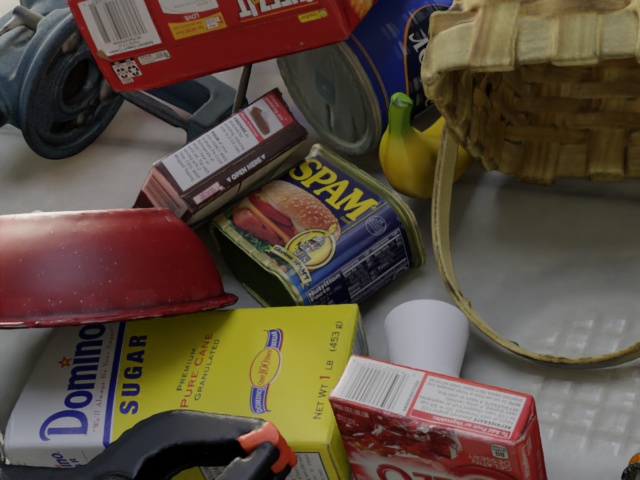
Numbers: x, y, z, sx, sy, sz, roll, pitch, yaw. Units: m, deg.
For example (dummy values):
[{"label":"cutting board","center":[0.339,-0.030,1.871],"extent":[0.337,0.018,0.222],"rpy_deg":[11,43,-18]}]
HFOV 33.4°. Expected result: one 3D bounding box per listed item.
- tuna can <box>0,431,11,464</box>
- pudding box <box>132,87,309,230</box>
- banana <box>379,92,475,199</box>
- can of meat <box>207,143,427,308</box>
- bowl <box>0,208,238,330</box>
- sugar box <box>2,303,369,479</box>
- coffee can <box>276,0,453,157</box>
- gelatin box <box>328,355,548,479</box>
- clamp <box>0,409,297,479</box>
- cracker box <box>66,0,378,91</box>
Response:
[{"label":"tuna can","center":[-0.197,0.089,0.556],"extent":[0.033,0.086,0.086],"rpy_deg":[-29,41,-13]},{"label":"pudding box","center":[-0.064,-0.039,0.648],"extent":[0.090,0.039,0.114],"rpy_deg":[-36,1,-21]},{"label":"banana","center":[0.078,-0.063,0.639],"extent":[0.037,0.070,0.197],"rpy_deg":[33,26,14]},{"label":"can of meat","center":[-0.004,0.001,0.615],"extent":[0.083,0.057,0.102],"rpy_deg":[-34,43,-17]},{"label":"bowl","center":[-0.126,0.012,0.576],"extent":[0.162,0.055,0.162],"rpy_deg":[-3,1,0]},{"label":"sugar box","center":[-0.067,0.081,0.552],"extent":[0.176,0.048,0.093],"rpy_deg":[-2,42,15]},{"label":"coffee can","center":[0.055,-0.135,0.714],"extent":[0.140,0.103,0.103],"rpy_deg":[-35,43,-20]},{"label":"gelatin box","center":[0.054,0.093,0.473],"extent":[0.089,0.073,0.030],"rpy_deg":[10,47,28]},{"label":"clamp","center":[-0.097,0.119,0.479],"extent":[0.171,0.039,0.120],"rpy_deg":[-30,57,-7]},{"label":"cracker box","center":[-0.028,-0.176,0.662],"extent":[0.164,0.072,0.213],"rpy_deg":[-8,29,29]}]
